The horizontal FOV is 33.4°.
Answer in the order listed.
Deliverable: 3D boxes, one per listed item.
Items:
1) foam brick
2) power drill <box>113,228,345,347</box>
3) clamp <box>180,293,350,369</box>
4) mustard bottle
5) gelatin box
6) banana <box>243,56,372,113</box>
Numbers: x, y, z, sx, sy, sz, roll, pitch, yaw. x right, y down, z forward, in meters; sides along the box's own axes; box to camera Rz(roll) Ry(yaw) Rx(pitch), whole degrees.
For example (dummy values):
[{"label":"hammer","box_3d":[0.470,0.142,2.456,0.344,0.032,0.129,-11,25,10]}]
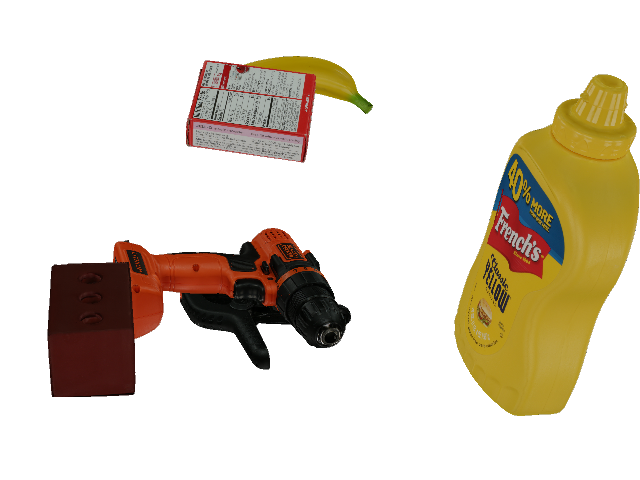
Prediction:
[{"label":"foam brick","box_3d":[-0.147,0.056,0.685,0.053,0.051,0.078,-2,32,-12]},{"label":"power drill","box_3d":[-0.085,0.046,0.953,0.187,0.057,0.185,-1,24,-20]},{"label":"clamp","box_3d":[-0.092,0.091,1.255,0.210,0.036,0.164,14,23,27]},{"label":"mustard bottle","box_3d":[0.126,-0.002,0.578,0.058,0.192,0.096,0,38,-16]},{"label":"gelatin box","box_3d":[-0.051,-0.096,0.793,0.089,0.073,0.030,7,-44,-1]},{"label":"banana","box_3d":[-0.039,-0.161,1.105,0.197,0.070,0.037,-7,-41,-28]}]
